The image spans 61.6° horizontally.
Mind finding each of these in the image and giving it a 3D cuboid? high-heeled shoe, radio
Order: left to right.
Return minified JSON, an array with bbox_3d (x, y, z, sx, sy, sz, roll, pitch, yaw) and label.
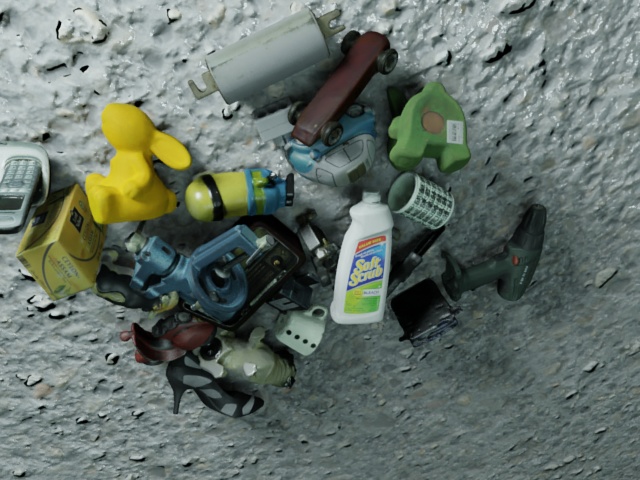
[{"bbox_3d":[-0.216,0.299,1.153,0.248,0.086,0.145,11,89,-42],"label":"high-heeled shoe"},{"bbox_3d":[-0.142,0.058,0.986,0.131,0.073,0.229,36,110,-30],"label":"radio"}]

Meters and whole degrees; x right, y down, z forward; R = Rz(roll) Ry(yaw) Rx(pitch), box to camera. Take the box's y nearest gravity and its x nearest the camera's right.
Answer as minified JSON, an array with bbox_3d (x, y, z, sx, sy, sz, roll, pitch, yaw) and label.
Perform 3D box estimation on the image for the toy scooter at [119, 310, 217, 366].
[{"bbox_3d":[-0.295,0.179,1.016,0.184,0.075,0.135,-29,145,11],"label":"toy scooter"}]

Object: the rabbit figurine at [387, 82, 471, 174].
[{"bbox_3d":[0.148,-0.173,0.872,0.121,0.170,0.159,-5,83,-13],"label":"rabbit figurine"}]

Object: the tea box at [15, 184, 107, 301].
[{"bbox_3d":[-0.389,-0.001,0.824,0.068,0.170,0.098,-20,127,1],"label":"tea box"}]

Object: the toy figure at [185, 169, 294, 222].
[{"bbox_3d":[-0.131,-0.076,0.890,0.180,0.089,0.082,-2,116,-11],"label":"toy figure"}]

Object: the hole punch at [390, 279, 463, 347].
[{"bbox_3d":[0.225,0.165,1.134,0.142,0.116,0.092,-28,133,5],"label":"hole punch"}]

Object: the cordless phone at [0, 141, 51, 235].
[{"bbox_3d":[-0.466,-0.062,0.755,0.147,0.184,0.088,-1,128,-14],"label":"cordless phone"}]

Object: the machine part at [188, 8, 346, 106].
[{"bbox_3d":[-0.076,-0.265,0.784,0.243,0.079,0.079,-26,126,2],"label":"machine part"}]

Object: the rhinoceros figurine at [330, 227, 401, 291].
[{"bbox_3d":[0.079,0.028,1.024,0.112,0.073,0.190,8,121,-21],"label":"rhinoceros figurine"}]

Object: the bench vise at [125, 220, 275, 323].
[{"bbox_3d":[-0.179,0.034,0.847,0.241,0.129,0.223,-28,114,31],"label":"bench vise"}]

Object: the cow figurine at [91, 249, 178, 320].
[{"bbox_3d":[-0.321,0.090,0.948,0.167,0.098,0.068,30,105,-29],"label":"cow figurine"}]

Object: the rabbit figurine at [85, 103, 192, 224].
[{"bbox_3d":[-0.277,-0.119,0.813,0.162,0.122,0.173,-6,106,-14],"label":"rabbit figurine"}]

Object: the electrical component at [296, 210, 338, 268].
[{"bbox_3d":[-0.002,-0.004,0.972,0.045,0.102,0.078,-38,149,15],"label":"electrical component"}]

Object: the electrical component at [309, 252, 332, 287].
[{"bbox_3d":[0.003,0.059,1.030,0.021,0.063,0.093,-22,127,-1],"label":"electrical component"}]

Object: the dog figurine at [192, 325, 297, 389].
[{"bbox_3d":[-0.151,0.254,1.114,0.173,0.121,0.190,11,155,24],"label":"dog figurine"}]

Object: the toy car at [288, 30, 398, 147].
[{"bbox_3d":[0.034,-0.224,0.805,0.202,0.089,0.053,-54,156,-1],"label":"toy car"}]

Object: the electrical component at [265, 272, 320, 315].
[{"bbox_3d":[-0.051,0.099,1.023,0.119,0.048,0.074,-17,137,42],"label":"electrical component"}]

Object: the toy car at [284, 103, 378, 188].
[{"bbox_3d":[0.032,-0.139,0.865,0.162,0.103,0.109,-27,160,-1],"label":"toy car"}]

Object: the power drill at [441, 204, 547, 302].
[{"bbox_3d":[0.356,0.039,1.107,0.207,0.086,0.231,-17,129,-12],"label":"power drill"}]
